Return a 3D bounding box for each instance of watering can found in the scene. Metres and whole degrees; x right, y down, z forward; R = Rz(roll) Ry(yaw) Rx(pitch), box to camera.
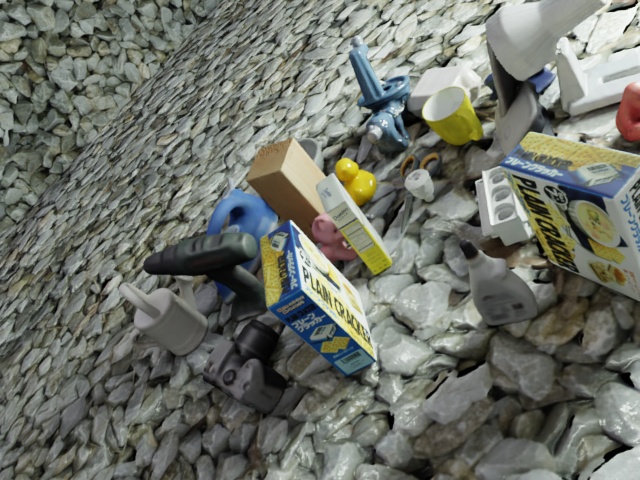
[{"bbox_3d":[-0.325,0.141,1.169,0.100,0.195,0.173,3,56,44],"label":"watering can"}]

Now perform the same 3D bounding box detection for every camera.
[{"bbox_3d":[-0.126,0.209,0.997,0.142,0.101,0.137,9,60,47],"label":"camera"}]

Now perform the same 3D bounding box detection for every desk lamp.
[{"bbox_3d":[0.403,-0.318,0.944,0.202,0.214,0.118,-14,45,33],"label":"desk lamp"}]

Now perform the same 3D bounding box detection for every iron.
[{"bbox_3d":[-0.194,-0.004,1.239,0.118,0.142,0.258,-9,48,37],"label":"iron"}]

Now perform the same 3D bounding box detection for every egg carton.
[{"bbox_3d":[0.256,-0.305,1.188,0.149,0.070,0.107,9,60,47],"label":"egg carton"}]

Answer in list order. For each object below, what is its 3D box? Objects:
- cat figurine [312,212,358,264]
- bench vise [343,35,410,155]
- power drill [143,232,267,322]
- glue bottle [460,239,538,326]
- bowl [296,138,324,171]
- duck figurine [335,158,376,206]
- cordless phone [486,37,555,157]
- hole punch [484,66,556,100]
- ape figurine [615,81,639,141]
[{"bbox_3d":[0.010,0.004,1.064,0.128,0.118,0.067,-52,37,-13],"label":"cat figurine"},{"bbox_3d":[0.125,-0.302,1.178,0.121,0.220,0.207,-26,39,21],"label":"bench vise"},{"bbox_3d":[-0.196,0.070,1.110,0.229,0.209,0.075,-22,41,25],"label":"power drill"},{"bbox_3d":[0.228,0.053,0.766,0.078,0.174,0.037,-17,44,31],"label":"glue bottle"},{"bbox_3d":[-0.052,-0.150,1.311,0.167,0.075,0.167,-25,40,23],"label":"bowl"},{"bbox_3d":[0.065,-0.127,1.171,0.077,0.086,0.104,-30,38,16],"label":"duck figurine"},{"bbox_3d":[0.320,-0.245,0.971,0.094,0.186,0.147,-24,40,23],"label":"cordless phone"},{"bbox_3d":[0.367,-0.318,1.082,0.108,0.091,0.101,-39,36,4],"label":"hole punch"},{"bbox_3d":[0.477,-0.196,0.856,0.078,0.092,0.076,-45,36,-3],"label":"ape figurine"}]
